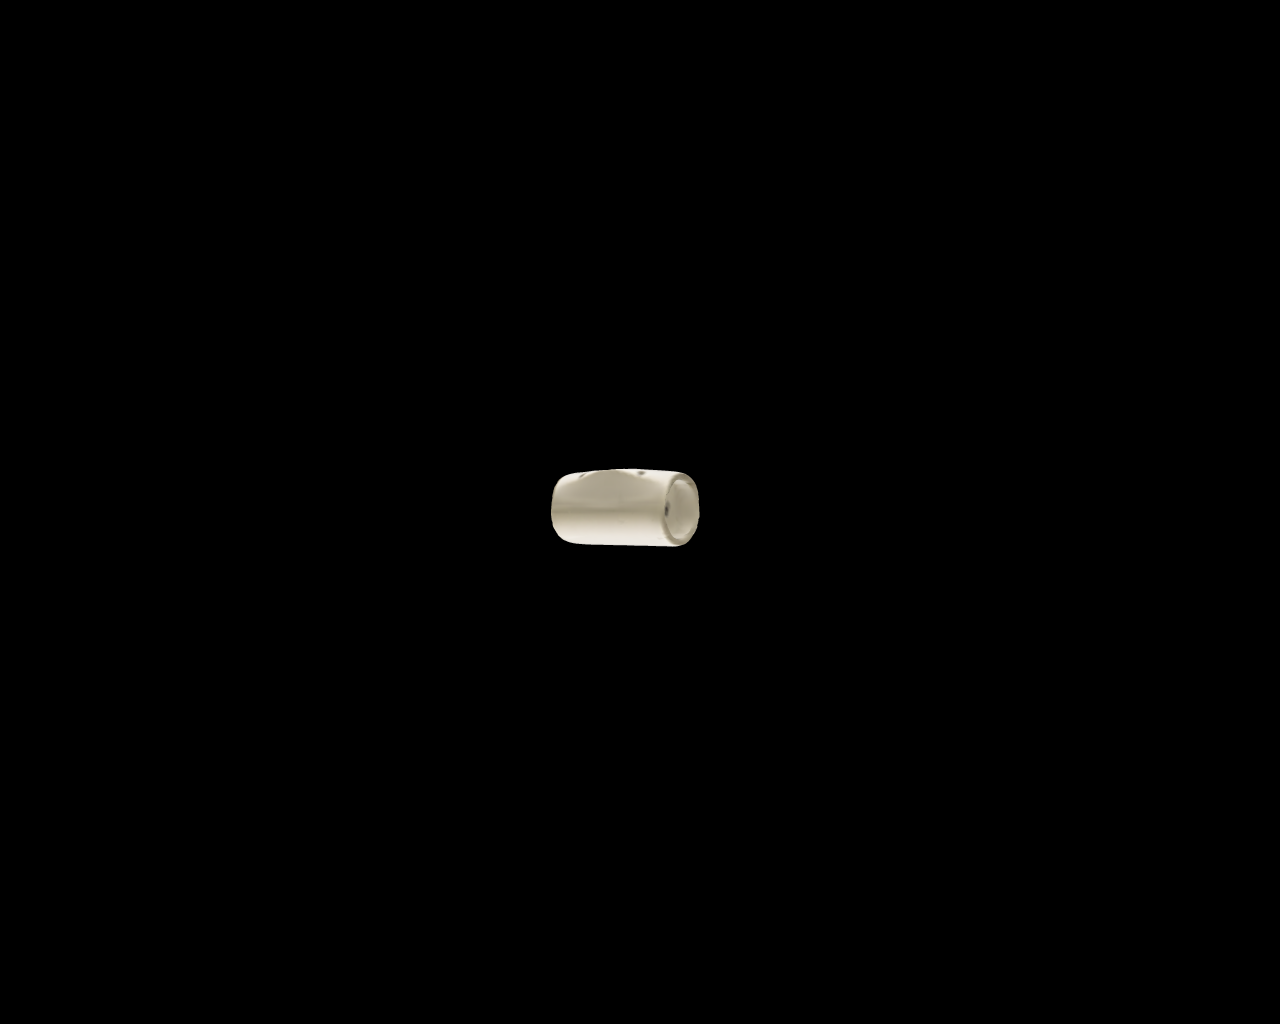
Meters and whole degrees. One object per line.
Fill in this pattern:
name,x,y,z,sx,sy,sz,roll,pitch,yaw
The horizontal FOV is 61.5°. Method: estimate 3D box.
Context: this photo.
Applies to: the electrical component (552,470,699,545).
electrical component,0.001,-0.003,0.650,0.077,0.043,0.079,0,0,32
